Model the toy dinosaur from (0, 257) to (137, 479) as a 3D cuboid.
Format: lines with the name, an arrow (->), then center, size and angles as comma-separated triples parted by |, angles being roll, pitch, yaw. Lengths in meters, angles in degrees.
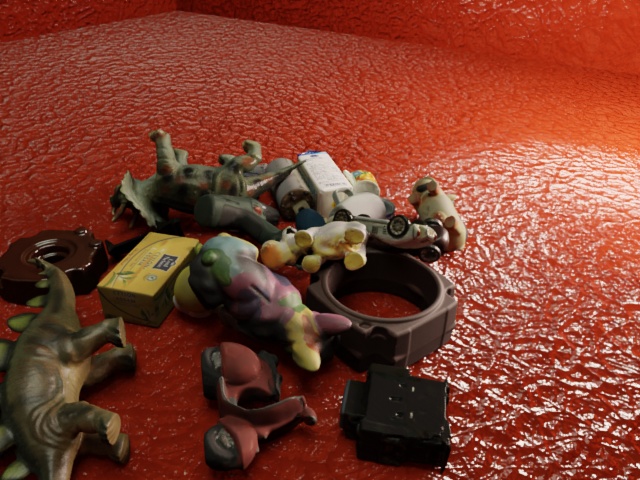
toy dinosaur -> -0.343, 0.159, 0.684 | 0.199, 0.104, 0.472 | -6, 34, -13

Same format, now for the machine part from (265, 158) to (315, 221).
machine part -> -0.069, -0.114, 1.175 | 0.079, 0.079, 0.243 | -8, 33, -15

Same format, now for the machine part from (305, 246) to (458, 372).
machine part -> 0.093, 0.098, 0.832 | 0.201, 0.087, 0.202 | -20, 39, -32

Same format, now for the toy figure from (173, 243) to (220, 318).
toy figure -> -0.182, 0.052, 0.885 | 0.082, 0.089, 0.180 | 4, 31, 15

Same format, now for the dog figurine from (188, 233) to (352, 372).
dog figurine -> -0.065, 0.093, 0.750 | 0.219, 0.191, 0.108 | 22, 63, 41

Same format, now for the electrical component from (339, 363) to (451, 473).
electrical component -> 0.093, 0.216, 0.667 | 0.134, 0.058, 0.115 | 7, 30, 7

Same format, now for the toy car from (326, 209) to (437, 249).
toy car -> 0.100, -0.017, 0.912 | 0.202, 0.056, 0.073 | 9, -1, 41

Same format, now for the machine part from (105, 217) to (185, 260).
machine part -> -0.321, 0.000, 0.990 | 0.139, 0.084, 0.039 | -18, 71, -14

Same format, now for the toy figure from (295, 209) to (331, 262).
toy figure -> -0.001, -0.005, 1.019 | 0.057, 0.064, 0.155 | 30, 19, -38

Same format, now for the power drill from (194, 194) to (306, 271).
power drill -> -0.097, -0.024, 0.978 | 0.208, 0.086, 0.232 | 37, 17, 34

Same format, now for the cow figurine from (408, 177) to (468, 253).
cow figurine -> 0.237, -0.056, 1.073 | 0.085, 0.127, 0.195 | -33, 44, 18

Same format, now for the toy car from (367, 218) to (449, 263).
toy car -> 0.131, 0.014, 0.966 | 0.202, 0.053, 0.089 | -11, 38, 22

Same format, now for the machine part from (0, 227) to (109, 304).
machine part -> -0.459, 0.041, 0.921 | 0.179, 0.056, 0.179 | 1, 32, 0

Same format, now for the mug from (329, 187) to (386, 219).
mug -> 0.063, -0.057, 1.048 | 0.107, 0.081, 0.109 | -17, 72, -53

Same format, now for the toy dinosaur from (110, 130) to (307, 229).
toy dinosaur -> -0.230, -0.104, 1.073 | 0.405, 0.131, 0.192 | 2, 73, -4

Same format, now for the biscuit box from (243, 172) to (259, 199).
biscuit box -> -0.237, -0.123, 1.196 | 0.203, 0.059, 0.063 | 9, 34, 10

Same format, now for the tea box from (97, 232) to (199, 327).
tea box -> -0.275, 0.060, 0.888 | 0.098, 0.068, 0.170 | 7, 31, 9

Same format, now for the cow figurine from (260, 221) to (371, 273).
cow figurine -> -0.006, 0.005, 0.845 | 0.167, 0.068, 0.098 | -4, 17, 11

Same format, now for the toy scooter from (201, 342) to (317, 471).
toy scooter -> -0.079, 0.197, 0.672 | 0.135, 0.075, 0.184 | -6, 35, -12
